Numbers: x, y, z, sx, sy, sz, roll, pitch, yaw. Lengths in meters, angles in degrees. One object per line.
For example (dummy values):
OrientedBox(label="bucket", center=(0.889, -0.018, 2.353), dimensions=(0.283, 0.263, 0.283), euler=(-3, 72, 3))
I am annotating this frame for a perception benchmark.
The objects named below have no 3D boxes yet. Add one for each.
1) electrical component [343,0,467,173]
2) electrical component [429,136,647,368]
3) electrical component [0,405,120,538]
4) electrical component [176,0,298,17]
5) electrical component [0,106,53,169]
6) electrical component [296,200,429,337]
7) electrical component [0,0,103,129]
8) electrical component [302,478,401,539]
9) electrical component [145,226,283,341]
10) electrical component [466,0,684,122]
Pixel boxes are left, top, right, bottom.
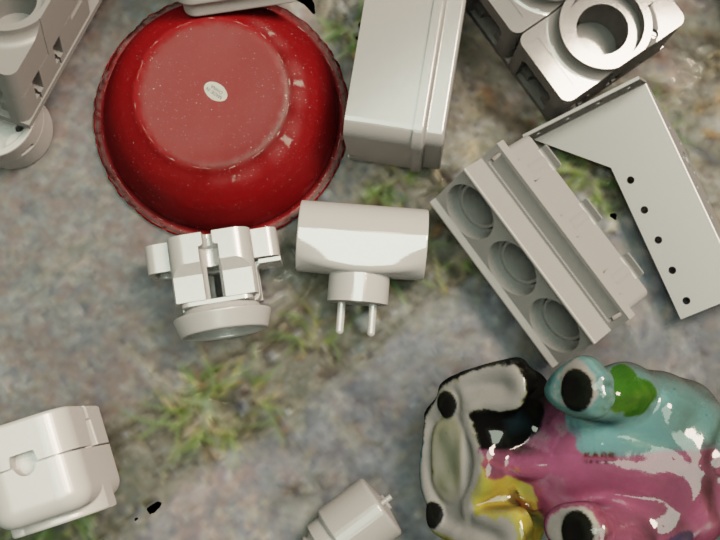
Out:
OrientedBox(label="electrical component", center=(0.029, -0.121, 0.644), dimensions=(0.057, 0.078, 0.113), euler=(9, 83, 4))
OrientedBox(label="electrical component", center=(0.107, -0.014, 0.635), dimensions=(0.063, 0.079, 0.121), euler=(-33, 84, -33))
OrientedBox(label="electrical component", center=(-0.173, 0.113, 0.605), dimensions=(0.054, 0.095, 0.059), euler=(-18, 84, -2))
OrientedBox(label="electrical component", center=(-0.077, -0.210, 0.641), dimensions=(0.078, 0.057, 0.113), euler=(-9, 51, -1))
OrientedBox(label="electrical component", center=(-0.218, -0.090, 0.653), dimensions=(0.055, 0.047, 0.055), euler=(0, 83, 0))
OrientedBox(label="electrical component", center=(0.000, 0.000, 0.646), dimensions=(0.077, 0.043, 0.079), euler=(4, 84, 0))
OrientedBox(label="electrical component", center=(-0.206, -0.189, 0.631), dimensions=(0.105, 0.060, 0.186), euler=(19, 65, 2))
OrientedBox(label="electrical component", center=(-0.012, 0.156, 0.629), dimensions=(0.078, 0.040, 0.040), euler=(-37, 85, -4))
OrientedBox(label="electrical component", center=(-0.084, 0.010, 0.638), dimensions=(0.078, 0.058, 0.057), euler=(-9, 80, -2))
OrientedBox(label="electrical component", center=(0.114, -0.180, 0.659), dimensions=(0.089, 0.061, 0.150), euler=(-35, 85, -4))
